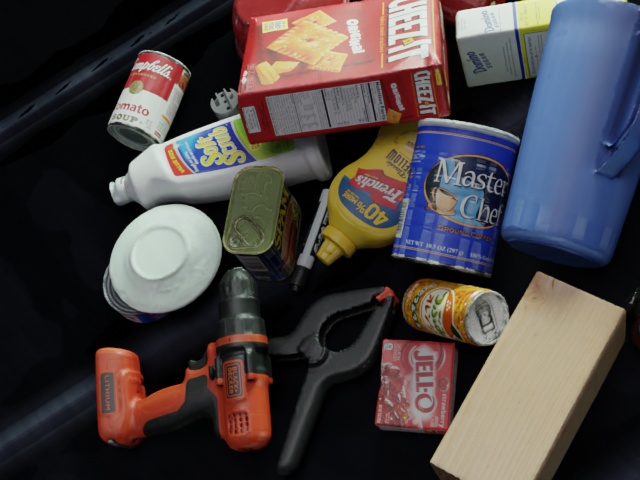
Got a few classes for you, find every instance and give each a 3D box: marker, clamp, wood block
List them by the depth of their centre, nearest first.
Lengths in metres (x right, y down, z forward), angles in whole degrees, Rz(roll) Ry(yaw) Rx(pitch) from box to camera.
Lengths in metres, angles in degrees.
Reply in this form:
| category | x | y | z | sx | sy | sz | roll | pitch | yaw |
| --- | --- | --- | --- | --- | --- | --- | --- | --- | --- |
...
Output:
| category | x | y | z | sx | sy | sz | roll | pitch | yaw |
| --- | --- | --- | --- | --- | --- | --- | --- | --- | --- |
| wood block | 0.195 | 0.148 | 0.987 | 0.091 | 0.090 | 0.206 | 25 | 74 | 25 |
| clamp | -0.002 | 0.128 | 1.084 | 0.210 | 0.036 | 0.165 | -33 | 62 | 4 |
| marker | -0.008 | 0.001 | 1.155 | 0.020 | 0.020 | 0.121 | 13 | 70 | 21 |

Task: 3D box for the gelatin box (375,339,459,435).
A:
| category | x | y | z | sx | sy | sz | roll | pitch | yaw |
| --- | --- | --- | --- | --- | --- | --- | --- | --- | --- |
| gelatin box | 0.096 | 0.144 | 1.049 | 0.073 | 0.030 | 0.089 | 2 | 71 | 16 |

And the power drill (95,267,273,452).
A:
| category | x | y | z | sx | sy | sz | roll | pitch | yaw |
| --- | --- | --- | --- | --- | --- | --- | --- | --- | --- |
| power drill | -0.138 | 0.131 | 1.085 | 0.188 | 0.057 | 0.184 | -14 | 69 | 23 |

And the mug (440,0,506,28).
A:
| category | x | y | z | sx | sy | sz | roll | pitch | yaw |
| --- | --- | --- | --- | --- | --- | --- | --- | --- | --- |
| mug | 0.162 | -0.289 | 1.191 | 0.082 | 0.117 | 0.093 | 27 | 40 | 20 |

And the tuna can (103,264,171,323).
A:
| category | x | y | z | sx | sy | sz | roll | pitch | yaw |
| --- | --- | --- | --- | --- | --- | --- | --- | --- | --- |
| tuna can | -0.194 | 0.048 | 1.179 | 0.086 | 0.033 | 0.086 | -7 | 64 | 13 |

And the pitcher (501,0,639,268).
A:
| category | x | y | z | sx | sy | sz | roll | pitch | yaw |
| --- | --- | --- | --- | --- | --- | --- | --- | --- | --- |
| pitcher | 0.260 | -0.101 | 1.021 | 0.145 | 0.149 | 0.243 | 13 | 83 | 29 |

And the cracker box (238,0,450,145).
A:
| category | x | y | z | sx | sy | sz | roll | pitch | yaw |
| --- | --- | --- | --- | --- | --- | --- | --- | --- | --- |
| cracker box | 0.026 | -0.188 | 1.134 | 0.214 | 0.072 | 0.164 | -7 | 40 | 11 |

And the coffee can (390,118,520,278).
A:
| category | x | y | z | sx | sy | sz | roll | pitch | yaw |
| --- | --- | --- | --- | --- | --- | --- | --- | --- | --- |
| coffee can | 0.134 | -0.041 | 1.062 | 0.103 | 0.102 | 0.140 | 12 | 89 | 21 |

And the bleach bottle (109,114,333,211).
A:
| category | x | y | z | sx | sy | sz | roll | pitch | yaw |
| --- | --- | --- | --- | --- | --- | --- | --- | --- | --- |
| bleach bottle | -0.117 | -0.082 | 1.203 | 0.251 | 0.068 | 0.102 | -17 | 59 | 11 |

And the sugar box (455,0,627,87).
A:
| category | x | y | z | sx | sy | sz | roll | pitch | yaw |
| --- | --- | --- | --- | --- | --- | --- | --- | --- | --- |
| sugar box | 0.238 | -0.217 | 1.143 | 0.176 | 0.093 | 0.048 | -4 | 62 | 14 |

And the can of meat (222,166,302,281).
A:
| category | x | y | z | sx | sy | sz | roll | pitch | yaw |
| --- | --- | --- | --- | --- | --- | --- | --- | --- | --- |
| can of meat | -0.059 | -0.015 | 1.141 | 0.057 | 0.084 | 0.102 | 1 | 66 | 17 |

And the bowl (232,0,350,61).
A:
| category | x | y | z | sx | sy | sz | roll | pitch | yaw |
| --- | --- | --- | --- | --- | --- | --- | --- | --- | --- |
| bowl | -0.047 | -0.277 | 1.254 | 0.162 | 0.055 | 0.162 | -14 | 62 | 28 |

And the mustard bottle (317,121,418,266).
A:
| category | x | y | z | sx | sy | sz | roll | pitch | yaw |
| --- | --- | --- | --- | --- | --- | --- | --- | --- | --- |
| mustard bottle | 0.064 | -0.050 | 1.134 | 0.096 | 0.058 | 0.191 | 39 | 82 | 12 |

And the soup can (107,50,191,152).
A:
| category | x | y | z | sx | sy | sz | roll | pitch | yaw |
| --- | --- | --- | --- | --- | --- | --- | --- | --- | --- |
| soup can | -0.202 | -0.163 | 1.262 | 0.069 | 0.068 | 0.102 | 13 | 71 | 21 |
